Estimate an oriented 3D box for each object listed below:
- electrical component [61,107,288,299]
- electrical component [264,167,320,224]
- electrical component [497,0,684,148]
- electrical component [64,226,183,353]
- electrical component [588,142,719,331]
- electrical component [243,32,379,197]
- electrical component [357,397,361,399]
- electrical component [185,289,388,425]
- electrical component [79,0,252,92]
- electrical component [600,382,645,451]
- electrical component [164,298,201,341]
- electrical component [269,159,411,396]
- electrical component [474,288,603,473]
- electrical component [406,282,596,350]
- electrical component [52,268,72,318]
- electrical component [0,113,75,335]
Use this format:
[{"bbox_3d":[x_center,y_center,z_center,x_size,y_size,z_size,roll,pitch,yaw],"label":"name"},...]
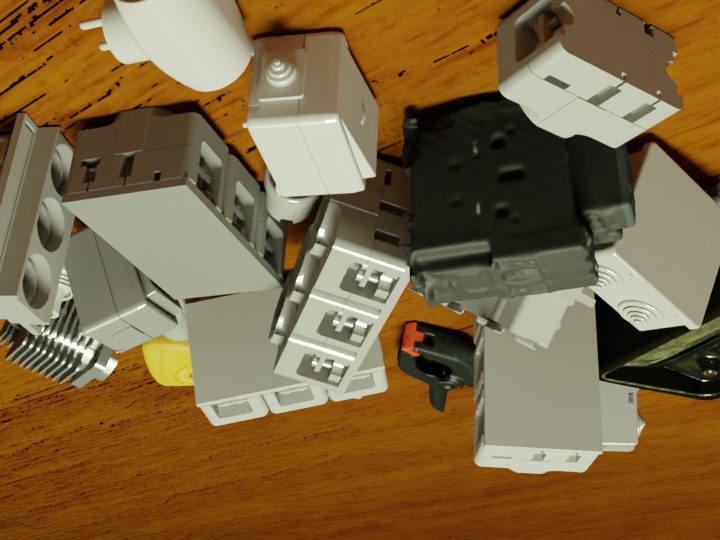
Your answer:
[{"bbox_3d":[-0.119,-0.042,0.730,0.089,0.061,0.150,-6,153,19],"label":"electrical component"},{"bbox_3d":[-0.045,-0.055,0.723,0.040,0.040,0.046,6,160,-7],"label":"electrical component"},{"bbox_3d":[0.121,-0.108,0.581,0.089,0.050,0.056,19,149,-29],"label":"electrical component"},{"bbox_3d":[-0.180,0.003,0.806,0.061,0.096,0.061,-24,157,6],"label":"electrical component"},{"bbox_3d":[0.184,-0.018,0.692,0.100,0.099,0.048,38,152,-24],"label":"electrical component"},{"bbox_3d":[-0.026,-0.092,0.618,0.061,0.061,0.096,-3,154,11],"label":"electrical component"},{"bbox_3d":[-0.023,0.098,1.033,0.064,0.042,0.081,9,154,-15],"label":"electrical component"},{"bbox_3d":[-0.059,0.065,0.879,0.150,0.089,0.061,-12,153,0],"label":"electrical component"},{"bbox_3d":[-0.109,-0.130,0.568,0.079,0.043,0.077,-7,152,20],"label":"electrical component"},{"bbox_3d":[0.210,0.120,0.990,0.100,0.099,0.048,0,167,6],"label":"electrical component"},{"bbox_3d":[-0.159,0.024,0.892,0.043,0.043,0.081,-1,154,8],"label":"electrical component"},{"bbox_3d":[-0.012,0.003,0.738,0.062,0.089,0.150,18,137,-8],"label":"electrical component"},{"bbox_3d":[0.137,0.079,0.850,0.089,0.150,0.061,3,153,-1],"label":"electrical component"},{"bbox_3d":[0.088,0.005,0.737,0.079,0.063,0.121,25,-179,-39],"label":"electrical component"},{"bbox_3d":[-0.240,0.006,0.843,0.048,0.062,0.048,2,154,1],"label":"electrical component"},{"bbox_3d":[-0.228,-0.029,0.702,0.063,0.121,0.078,0,154,13],"label":"electrical component"}]
